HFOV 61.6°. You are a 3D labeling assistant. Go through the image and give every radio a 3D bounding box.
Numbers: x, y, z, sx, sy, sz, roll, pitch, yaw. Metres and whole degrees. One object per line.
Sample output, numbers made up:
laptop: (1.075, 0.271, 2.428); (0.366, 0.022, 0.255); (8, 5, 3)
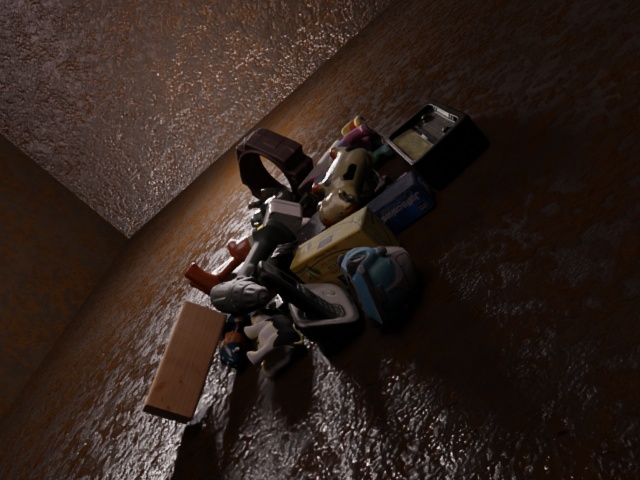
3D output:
radio: (0.218, -0.191, 1.034); (0.131, 0.073, 0.230); (-42, 22, 11)

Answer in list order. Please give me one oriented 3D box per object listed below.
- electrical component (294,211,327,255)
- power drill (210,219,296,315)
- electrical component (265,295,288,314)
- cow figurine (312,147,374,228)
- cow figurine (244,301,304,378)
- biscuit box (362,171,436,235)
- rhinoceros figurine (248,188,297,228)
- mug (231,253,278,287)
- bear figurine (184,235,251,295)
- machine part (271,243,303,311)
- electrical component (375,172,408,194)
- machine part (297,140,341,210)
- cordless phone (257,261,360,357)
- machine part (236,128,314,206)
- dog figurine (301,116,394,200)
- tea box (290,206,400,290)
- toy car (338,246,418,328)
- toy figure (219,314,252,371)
electrical component: (-0.002, -0.003, 1.130); (0.134, 0.058, 0.115); (-45, 23, 3)
power drill: (-0.125, 0.061, 1.081); (0.232, 0.086, 0.207); (-23, 39, 52)
electrical component: (-0.087, 0.136, 1.081); (0.094, 0.021, 0.063); (-46, 20, 0)
cow figurine: (0.053, -0.104, 1.072); (0.127, 0.085, 0.195); (-4, 51, 44)
cow figurine: (-0.080, 0.161, 0.960); (0.098, 0.068, 0.167); (-38, 25, 6)
biscuit box: (0.111, -0.038, 0.975); (0.203, 0.059, 0.063); (-37, 21, 22)
rhinoceros figurine: (-0.123, -0.072, 1.379); (0.112, 0.073, 0.190); (-13, -19, -33)
mug: (-0.141, 0.072, 1.238); (0.107, 0.081, 0.109); (-44, 4, -21)
bear figurine: (-0.232, 0.053, 1.361); (0.196, 0.132, 0.120); (-59, -6, -16)
machine part: (-0.055, 0.066, 1.011); (0.039, 0.138, 0.084); (5, 41, 21)
electrical component: (0.148, -0.099, 1.037); (0.078, 0.045, 0.102); (-41, 21, 16)
machine part: (0.021, -0.167, 1.356); (0.243, 0.079, 0.079); (-53, 22, -18)
cordless phone: (-0.033, 0.084, 0.852); (0.088, 0.184, 0.147); (-48, 21, 8)
machine part: (-0.119, -0.179, 1.420); (0.087, 0.201, 0.201); (-50, -25, -31)
dog figurine: (0.056, -0.178, 1.277); (0.219, 0.108, 0.192); (-43, 22, 14)
tea box: (0.043, 0.027, 0.933); (0.170, 0.098, 0.068); (-33, 24, 34)
toy car: (0.093, 0.056, 0.804); (0.103, 0.109, 0.162); (-22, 9, -3)
toy figure: (-0.170, 0.200, 1.072); (0.058, 0.064, 0.154); (-16, 24, 10)
